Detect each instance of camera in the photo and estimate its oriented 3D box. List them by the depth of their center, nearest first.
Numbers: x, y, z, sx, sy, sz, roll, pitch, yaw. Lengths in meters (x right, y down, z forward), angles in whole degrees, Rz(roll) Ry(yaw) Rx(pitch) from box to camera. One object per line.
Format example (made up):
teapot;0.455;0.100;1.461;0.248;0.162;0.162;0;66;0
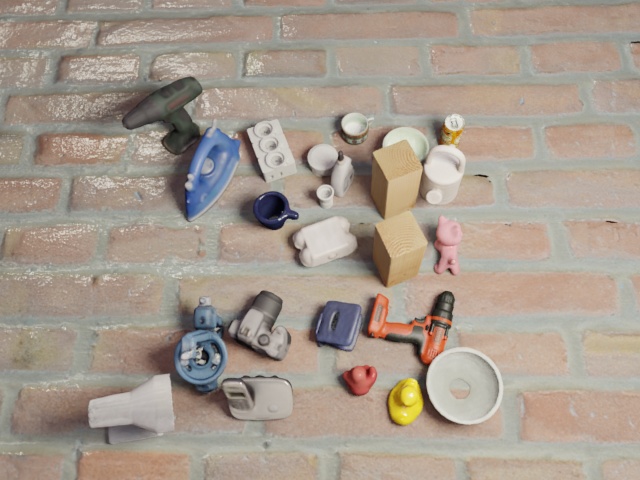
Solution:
camera;-0.129;0.194;1.345;0.143;0.101;0.137;22;70;12

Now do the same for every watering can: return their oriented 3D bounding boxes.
watering can;0.306;-0.166;1.421;0.101;0.194;0.173;-2;67;3

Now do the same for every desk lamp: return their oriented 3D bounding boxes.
desk lamp;-0.389;0.369;1.224;0.203;0.214;0.118;-11;67;-1

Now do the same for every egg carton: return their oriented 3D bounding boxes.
egg carton;0.013;0.005;1.434;0.150;0.069;0.107;-21;67;-6

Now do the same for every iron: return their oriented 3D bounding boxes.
iron;-0.303;-0.186;1.493;0.118;0.141;0.258;16;69;10

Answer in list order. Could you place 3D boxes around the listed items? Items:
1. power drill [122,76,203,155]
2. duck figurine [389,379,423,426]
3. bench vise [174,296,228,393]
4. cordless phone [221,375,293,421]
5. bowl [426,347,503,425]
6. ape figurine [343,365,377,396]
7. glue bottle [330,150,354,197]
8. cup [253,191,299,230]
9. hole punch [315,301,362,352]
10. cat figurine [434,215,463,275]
power drill;-0.399;-0.322;1.520;0.075;0.208;0.230;40;75;18
duck figurine;0.192;0.355;1.266;0.077;0.086;0.104;16;69;10
bench vise;-0.279;0.224;1.276;0.121;0.220;0.207;-19;67;-5
cordless phone;-0.136;0.334;1.240;0.147;0.185;0.094;-4;67;2
bowl;0.317;0.329;1.276;0.167;0.075;0.167;-1;67;3
ape figurine;0.089;0.308;1.289;0.077;0.092;0.076;10;68;8
glue bottle;0.056;-0.178;1.452;0.037;0.173;0.078;28;71;14
cup;-0.105;-0.062;1.455;0.117;0.095;0.092;15;69;10
hole punch;0.043;0.199;1.338;0.101;0.091;0.109;14;69;9
cat figurine;0.314;0.009;1.389;0.067;0.118;0.128;-1;67;3
